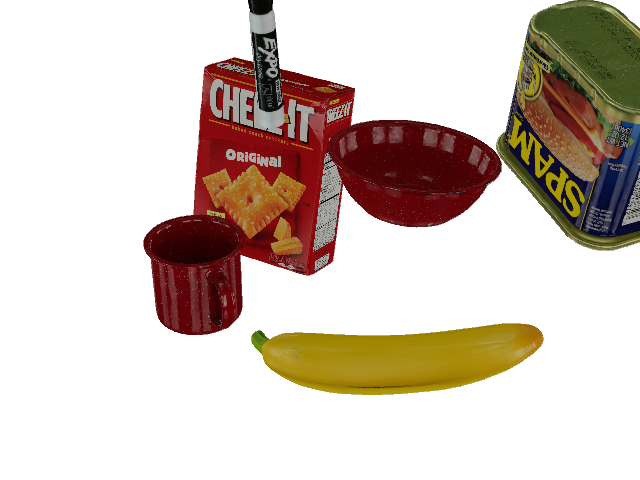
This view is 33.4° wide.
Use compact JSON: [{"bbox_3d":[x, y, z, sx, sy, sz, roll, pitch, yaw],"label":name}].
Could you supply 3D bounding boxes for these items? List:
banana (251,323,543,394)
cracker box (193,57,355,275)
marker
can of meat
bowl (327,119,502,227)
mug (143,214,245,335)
[{"bbox_3d":[0.046,0.073,0.694,0.198,0.037,0.069,0,29,8],"label":"banana"},{"bbox_3d":[-0.059,-0.083,1.216,0.164,0.214,0.072,18,26,24],"label":"cracker box"},{"bbox_3d":[-0.037,-0.129,0.725,0.020,0.121,0.020,-2,44,2],"label":"marker"},{"bbox_3d":[0.138,-0.060,0.539,0.057,0.084,0.102,-15,47,-18],"label":"can of meat"},{"bbox_3d":[0.084,-0.057,0.993,0.162,0.055,0.162,4,28,-2],"label":"bowl"},{"bbox_3d":[-0.107,0.039,0.979,0.093,0.081,0.117,-18,35,-28],"label":"mug"}]
